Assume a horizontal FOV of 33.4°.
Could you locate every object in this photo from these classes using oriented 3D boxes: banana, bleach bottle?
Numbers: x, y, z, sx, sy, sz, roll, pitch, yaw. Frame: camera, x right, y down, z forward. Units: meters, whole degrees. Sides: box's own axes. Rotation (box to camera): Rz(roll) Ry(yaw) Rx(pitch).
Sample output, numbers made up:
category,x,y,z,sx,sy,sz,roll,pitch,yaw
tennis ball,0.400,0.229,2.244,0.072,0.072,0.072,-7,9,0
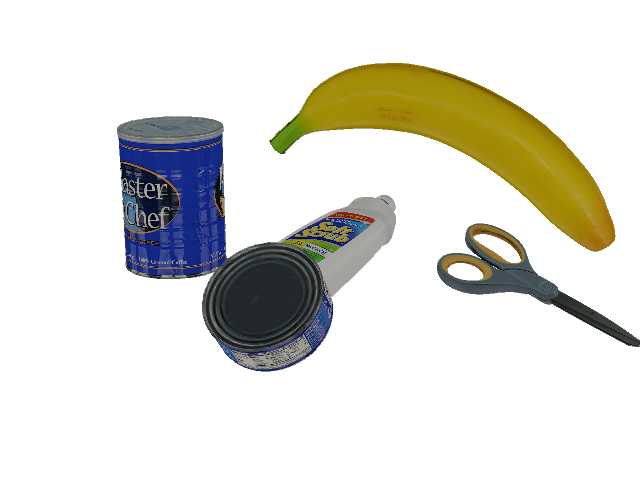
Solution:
category,x,y,z,sx,sy,sz,roll,pitch,yaw
banana,0.074,-0.055,0.592,0.198,0.070,0.037,18,16,9
bleach bottle,0.013,0.005,1.318,0.103,0.068,0.250,17,35,28

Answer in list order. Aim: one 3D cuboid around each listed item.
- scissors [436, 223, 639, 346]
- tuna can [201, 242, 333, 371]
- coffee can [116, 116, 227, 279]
category,x,y,z,sx,sy,sz,roll,pitch,yaw
scissors,0.183,0.049,0.959,0.096,0.016,0.202,-23,44,-19
tuna can,-0.035,0.045,0.728,0.086,0.086,0.033,0,-35,18
coffee can,-0.145,-0.044,1.052,0.103,0.140,0.103,0,17,0
